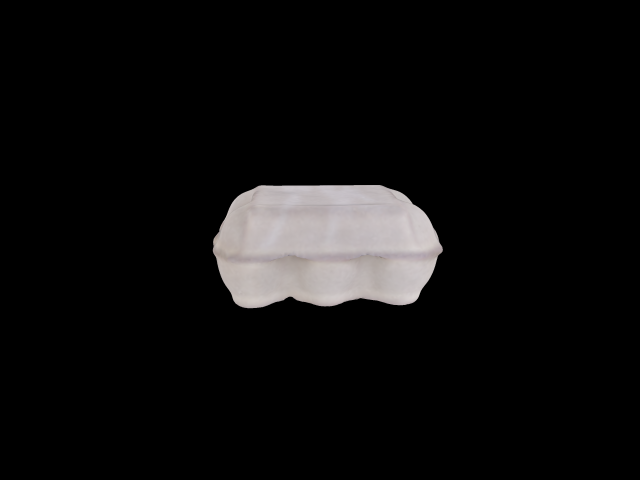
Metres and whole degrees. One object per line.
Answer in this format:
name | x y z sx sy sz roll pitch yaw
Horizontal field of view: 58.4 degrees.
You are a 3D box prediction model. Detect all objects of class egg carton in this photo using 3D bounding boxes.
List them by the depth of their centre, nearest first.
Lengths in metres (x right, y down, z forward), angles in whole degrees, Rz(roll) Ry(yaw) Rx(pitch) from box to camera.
egg carton | 0.004 0.001 0.400 0.150 0.069 0.107 -1 15 -5
